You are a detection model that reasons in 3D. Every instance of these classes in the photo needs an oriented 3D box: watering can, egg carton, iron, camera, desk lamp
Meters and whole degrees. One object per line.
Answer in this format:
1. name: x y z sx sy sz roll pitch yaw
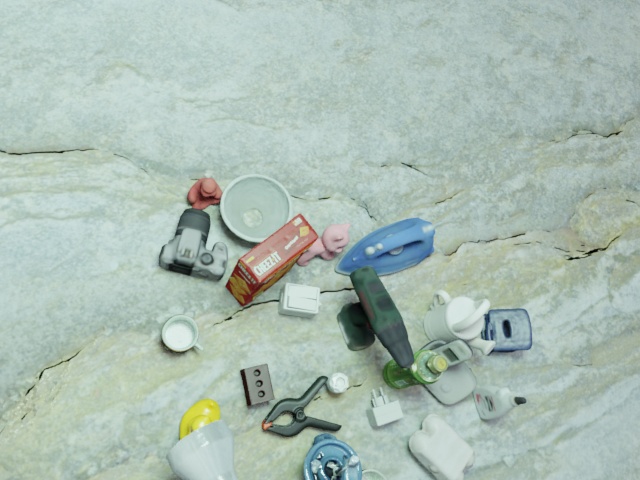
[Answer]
1. watering can: 0.332 0.186 1.319 0.173 0.193 0.101 32 65 -5
2. egg carton: 0.270 0.469 1.272 0.150 0.069 0.107 44 65 0
3. iron: 0.167 0.015 1.353 0.259 0.141 0.118 -20 79 -23
4. camera: -0.263 0.004 1.239 0.143 0.100 0.137 14 68 -13
5. desk lamp: -0.192 0.442 1.051 0.118 0.213 0.203 -26 81 -24

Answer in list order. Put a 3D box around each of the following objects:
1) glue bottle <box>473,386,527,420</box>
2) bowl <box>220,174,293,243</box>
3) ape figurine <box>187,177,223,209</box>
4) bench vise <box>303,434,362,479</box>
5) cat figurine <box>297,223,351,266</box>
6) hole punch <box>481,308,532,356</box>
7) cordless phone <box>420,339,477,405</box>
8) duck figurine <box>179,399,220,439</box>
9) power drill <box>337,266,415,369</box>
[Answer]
1. glue bottle: 0.411 0.366 1.296 0.037 0.173 0.078 -13 76 -21
2. bowl: -0.149 -0.063 1.313 0.168 0.074 0.167 6 70 -16
3. ape figurine: -0.254 -0.111 1.285 0.078 0.092 0.076 14 68 -13
4. bench vise: 0.039 0.485 1.109 0.122 0.219 0.207 -8 75 -20
5. cat figurine: 0.012 0.005 1.319 0.128 0.117 0.067 -15 77 -22
6. hole punch: 0.455 0.224 1.403 0.101 0.091 0.108 4 71 -16
7. cordless phone: 0.300 0.288 1.279 0.147 0.184 0.094 47 65 2
8. duck figurine: -0.234 0.365 1.134 0.077 0.086 0.105 30 66 -6
9. power drill: 0.115 0.179 1.243 0.076 0.208 0.229 -17 78 -22
